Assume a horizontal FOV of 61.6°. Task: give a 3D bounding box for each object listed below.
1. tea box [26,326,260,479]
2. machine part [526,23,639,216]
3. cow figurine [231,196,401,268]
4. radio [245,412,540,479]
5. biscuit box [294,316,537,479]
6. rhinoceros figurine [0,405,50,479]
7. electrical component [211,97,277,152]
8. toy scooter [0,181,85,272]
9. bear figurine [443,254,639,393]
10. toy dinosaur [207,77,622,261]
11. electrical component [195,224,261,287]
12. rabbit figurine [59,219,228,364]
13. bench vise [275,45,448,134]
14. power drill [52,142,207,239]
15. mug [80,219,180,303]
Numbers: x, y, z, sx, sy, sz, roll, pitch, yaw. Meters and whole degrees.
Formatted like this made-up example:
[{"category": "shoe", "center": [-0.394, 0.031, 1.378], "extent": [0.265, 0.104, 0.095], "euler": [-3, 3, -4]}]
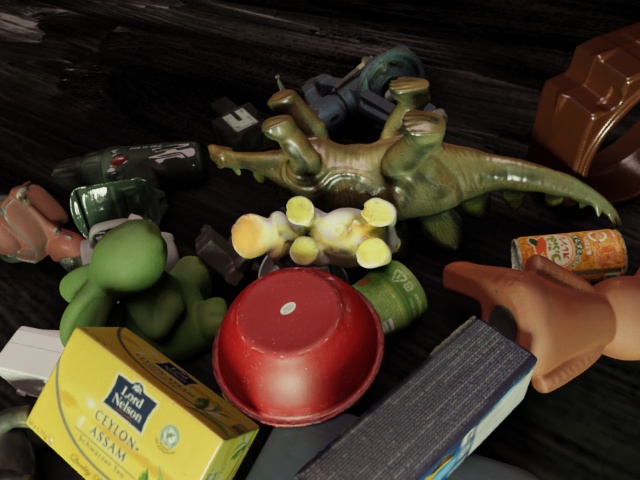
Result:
[{"category": "tea box", "center": [-0.149, 0.154, 0.449], "extent": [0.170, 0.068, 0.098], "euler": [27, 91, 23]}, {"category": "machine part", "center": [0.349, -0.133, 0.606], "extent": [0.201, 0.201, 0.087], "euler": [-21, 51, -9]}, {"category": "cow figurine", "center": [-0.002, -0.004, 0.561], "extent": [0.167, 0.098, 0.068], "euler": [1, 83, 13]}, {"category": "radio", "center": [0.053, 0.222, 0.420], "extent": [0.230, 0.073, 0.131], "euler": [12, 50, 19]}, {"category": "biscuit box", "center": [0.074, 0.143, 0.400], "extent": [0.203, 0.059, 0.063], "euler": [-31, 48, -27]}, {"category": "rhinoceros figurine", "center": [-0.290, 0.238, 0.469], "extent": [0.112, 0.073, 0.190], "euler": [-15, 46, -5]}, {"category": "electrical component", "center": [-0.130, -0.178, 0.846], "extent": [0.075, 0.047, 0.119], "euler": [-34, 50, -20]}, {"category": "toy scooter", "center": [-0.381, -0.024, 0.692], "extent": [0.184, 0.135, 0.075], "euler": [12, 52, 23]}, {"category": "bear figurine", "center": [0.233, 0.072, 0.512], "extent": [0.196, 0.120, 0.132], "euler": [-2, -4, -26]}, {"category": "toy dinosaur", "center": [0.092, -0.072, 0.600], "extent": [0.472, 0.198, 0.105], "euler": [5, 48, 16]}, {"category": "electrical component", "center": [-0.107, 0.015, 0.643], "extent": [0.045, 0.078, 0.102], "euler": [-43, 18, 4]}, {"category": "rabbit figurine", "center": [-0.191, 0.047, 0.562], "extent": [0.159, 0.170, 0.121], "euler": [-19, 46, -7]}, {"category": "bench vise", "center": [0.079, -0.196, 0.774], "extent": [0.224, 0.128, 0.241], "euler": [-28, 41, -17]}, {"category": "power drill", "center": [-0.276, -0.075, 0.739], "extent": [0.232, 0.085, 0.207], "euler": [-9, 22, -5]}, {"category": "mug", "center": [-0.226, 0.019, 0.648], "extent": [0.107, 0.109, 0.081], "euler": [-13, 35, -18]}]
